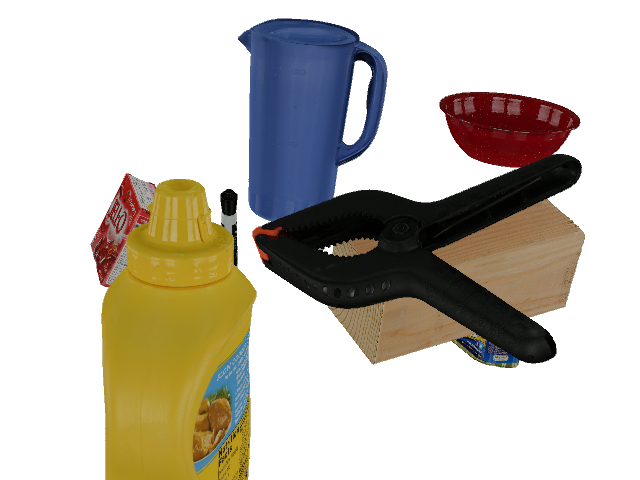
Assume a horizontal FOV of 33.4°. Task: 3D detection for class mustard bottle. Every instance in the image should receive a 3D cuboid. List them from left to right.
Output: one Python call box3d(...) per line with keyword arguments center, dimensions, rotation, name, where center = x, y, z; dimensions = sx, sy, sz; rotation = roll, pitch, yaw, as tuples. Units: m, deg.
box3d(center=(-0.056, 0.068, 0.434), dimensions=(0.058, 0.192, 0.096), rotation=(8, 23, 11), name="mustard bottle")

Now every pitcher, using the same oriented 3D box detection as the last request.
box3d(center=(-0.018, -0.145, 1.324), dimensions=(0.144, 0.243, 0.149), rotation=(-9, 28, -30), name="pitcher")

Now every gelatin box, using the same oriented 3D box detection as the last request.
box3d(center=(-0.161, -0.007, 0.888), dimensions=(0.030, 0.073, 0.089), rotation=(23, 15, -25), name="gelatin box")

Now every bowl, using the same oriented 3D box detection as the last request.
box3d(center=(0.215, -0.125, 1.235), dimensions=(0.162, 0.055, 0.162), rotation=(4, 23, -2), name="bowl")

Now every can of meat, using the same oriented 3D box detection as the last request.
box3d(center=(0.190, 0.086, 1.194), dimensions=(0.057, 0.084, 0.102), rotation=(4, 14, -19), name="can of meat")

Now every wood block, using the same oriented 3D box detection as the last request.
box3d(center=(0.120, 0.025, 0.955), dimensions=(0.205, 0.090, 0.091), rotation=(-13, 40, -24), name="wood block")

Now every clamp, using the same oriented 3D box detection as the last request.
box3d(center=(0.061, -0.002, 0.673), dimensions=(0.210, 0.036, 0.164), rotation=(6, 45, 25), name="clamp")

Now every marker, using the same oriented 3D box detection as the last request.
box3d(center=(-0.102, -0.007, 1.189), dimensions=(0.020, 0.121, 0.020), rotation=(2, 41, -2), name="marker")
